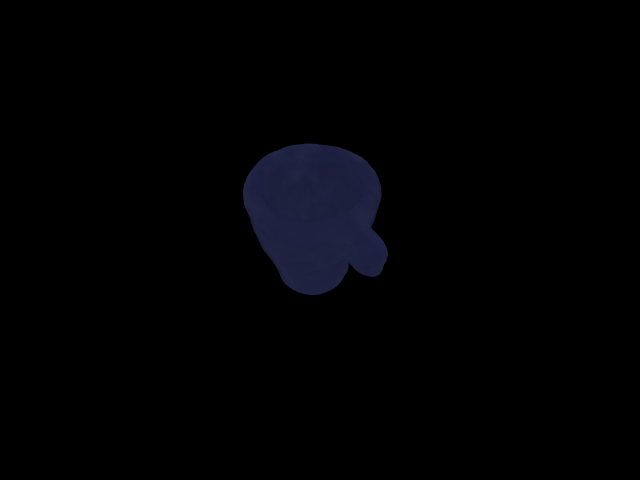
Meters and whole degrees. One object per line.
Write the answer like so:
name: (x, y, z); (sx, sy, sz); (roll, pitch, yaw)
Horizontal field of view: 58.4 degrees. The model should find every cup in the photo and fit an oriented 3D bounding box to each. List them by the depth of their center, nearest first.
cup: (0.004, 0.001, 0.400); (0.092, 0.095, 0.117); (-29, 54, -24)
